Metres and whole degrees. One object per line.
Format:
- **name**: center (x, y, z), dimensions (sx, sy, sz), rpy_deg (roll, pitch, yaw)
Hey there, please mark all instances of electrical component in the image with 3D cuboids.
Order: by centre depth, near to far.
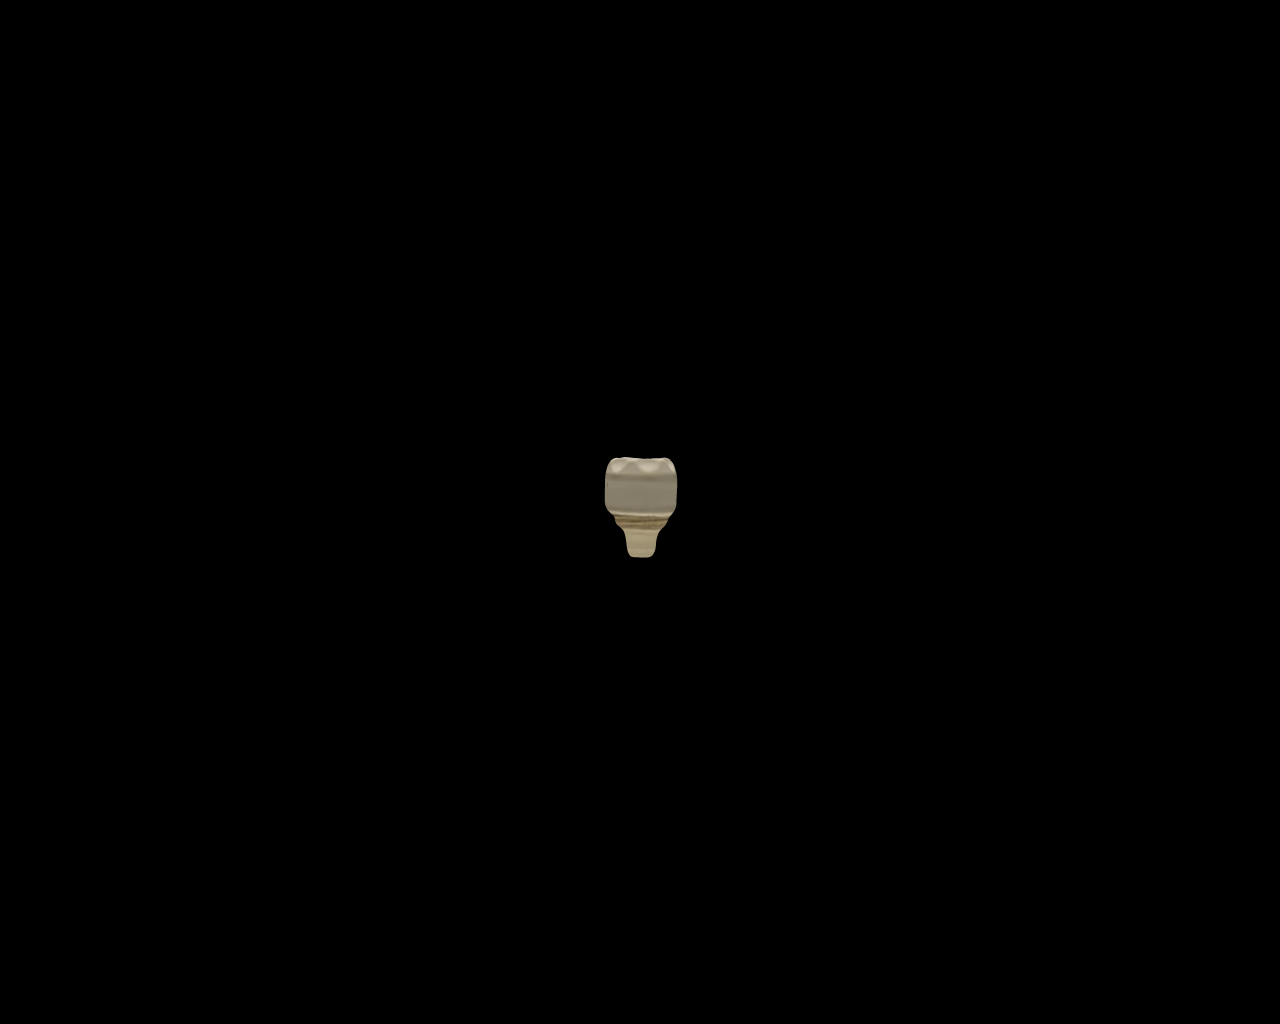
- **electrical component**: center (0.001, -0.003, 0.650), dimensions (0.043, 0.062, 0.043), rpy_deg (0, 3, 0)
